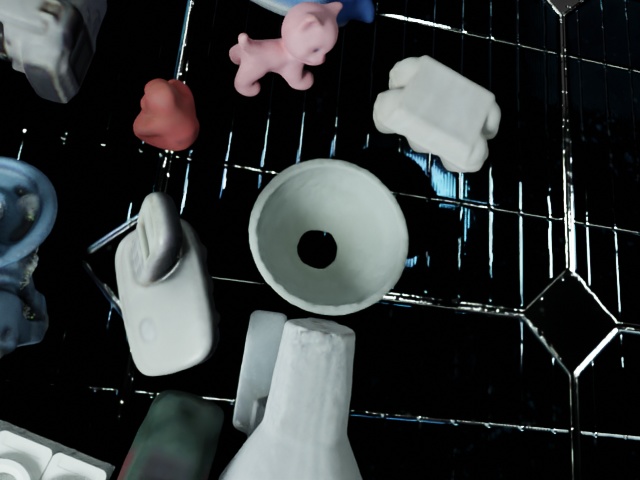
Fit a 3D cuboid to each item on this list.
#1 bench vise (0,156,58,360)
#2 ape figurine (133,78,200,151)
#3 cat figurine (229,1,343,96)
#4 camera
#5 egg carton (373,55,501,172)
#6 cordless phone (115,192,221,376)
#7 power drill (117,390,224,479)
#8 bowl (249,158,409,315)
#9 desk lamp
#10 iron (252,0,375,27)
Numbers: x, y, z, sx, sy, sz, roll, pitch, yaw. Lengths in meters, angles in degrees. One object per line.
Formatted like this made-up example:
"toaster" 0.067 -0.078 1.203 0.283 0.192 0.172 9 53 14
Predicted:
"bench vise" -0.275 0.004 0.476 0.122 0.219 0.207 -21 81 -17
"ape figurine" -0.163 -0.139 0.606 0.078 0.092 0.076 -35 85 -18
"cat figurine" -0.035 -0.224 0.644 0.128 0.117 0.067 -13 78 -15
"camera" -0.309 -0.238 0.595 0.137 0.100 0.143 14 73 -8
"egg carton" 0.141 -0.150 0.689 0.150 0.069 0.107 28 71 -4
"cordless phone" -0.139 0.042 0.514 0.094 0.185 0.147 -14 79 -15
"power drill" -0.139 0.235 0.451 0.075 0.208 0.230 19 72 -7
"bowl" 0.006 0.002 0.615 0.167 0.074 0.167 3 75 -12
"desk lamp" -0.024 0.153 0.496 0.118 0.213 0.203 9 74 -10
"iron" -0.039 -0.354 0.665 0.258 0.141 0.119 15 73 -8
